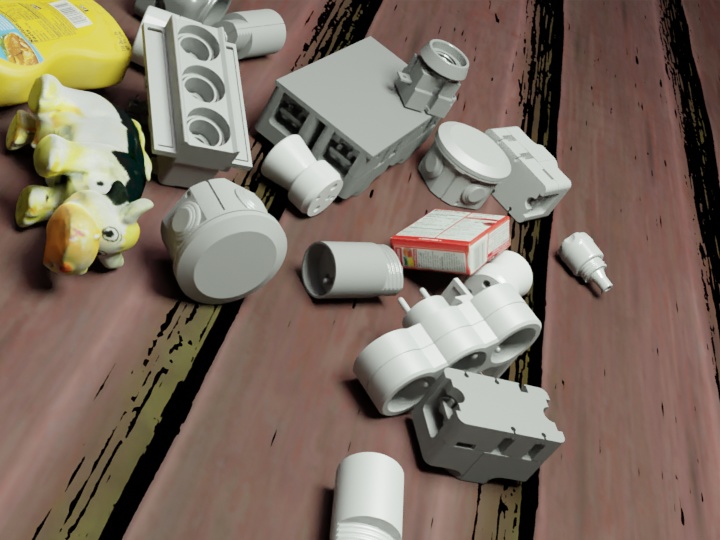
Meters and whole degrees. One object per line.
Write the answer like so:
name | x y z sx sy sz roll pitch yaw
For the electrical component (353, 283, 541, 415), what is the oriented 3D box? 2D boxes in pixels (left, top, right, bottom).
electrical component | 0.055 0.044 0.781 0.138 0.052 0.073 -23 59 -20

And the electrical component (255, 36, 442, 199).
electrical component | -0.003 -0.141 0.988 0.105 0.060 0.186 39 34 7

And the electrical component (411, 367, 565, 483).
electrical component | 0.087 0.112 0.756 0.089 0.055 0.050 15 39 -26

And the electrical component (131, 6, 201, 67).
electrical component | -0.168 -0.195 0.925 0.047 0.055 0.055 21 36 -13

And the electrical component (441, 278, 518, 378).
electrical component | 0.097 0.048 0.856 0.064 0.042 0.081 -9 53 -46

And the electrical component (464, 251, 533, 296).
electrical component | 0.116 0.013 0.912 0.045 0.045 0.055 41 35 10

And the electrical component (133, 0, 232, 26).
electrical component | -0.159 -0.254 1.004 0.059 0.053 0.095 35 34 1

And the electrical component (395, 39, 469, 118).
electrical component | 0.068 -0.176 0.983 0.066 0.055 0.048 11 40 -30

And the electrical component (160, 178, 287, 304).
electrical component | -0.096 -0.020 0.747 0.080 0.080 0.051 3 39 -37

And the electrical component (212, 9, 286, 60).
electrical component | -0.112 -0.221 1.011 0.043 0.043 0.081 45 36 16

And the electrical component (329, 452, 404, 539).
electrical component | 0.004 0.154 0.647 0.043 0.043 0.081 24 35 -14

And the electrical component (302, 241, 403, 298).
electrical component | 0.000 0.000 0.833 0.081 0.043 0.043 0 47 -40

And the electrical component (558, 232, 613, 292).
electrical component | 0.219 -0.005 1.029 0.035 0.035 0.061 -6 53 -44

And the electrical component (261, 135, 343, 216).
electrical component | -0.047 -0.078 0.888 0.055 0.045 0.045 44 35 14

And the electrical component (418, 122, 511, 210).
electrical component | 0.100 -0.100 1.032 0.080 0.051 0.080 22 36 -17

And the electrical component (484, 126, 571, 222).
electrical component | 0.161 -0.097 1.079 0.056 0.050 0.089 -13 56 -47

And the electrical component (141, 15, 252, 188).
electrical component | -0.133 -0.128 0.841 0.079 0.063 0.121 8 57 -30
